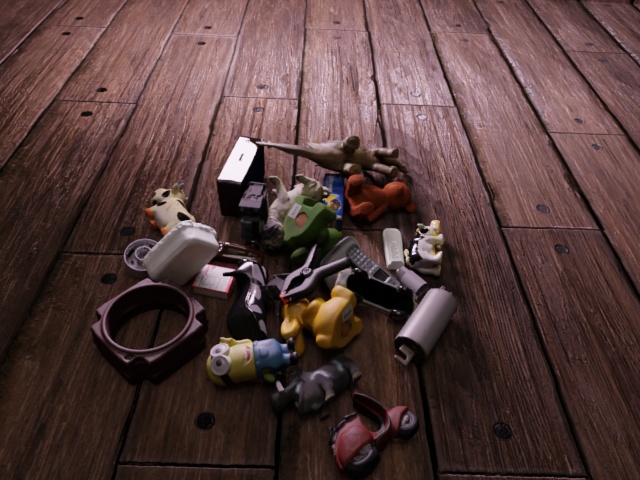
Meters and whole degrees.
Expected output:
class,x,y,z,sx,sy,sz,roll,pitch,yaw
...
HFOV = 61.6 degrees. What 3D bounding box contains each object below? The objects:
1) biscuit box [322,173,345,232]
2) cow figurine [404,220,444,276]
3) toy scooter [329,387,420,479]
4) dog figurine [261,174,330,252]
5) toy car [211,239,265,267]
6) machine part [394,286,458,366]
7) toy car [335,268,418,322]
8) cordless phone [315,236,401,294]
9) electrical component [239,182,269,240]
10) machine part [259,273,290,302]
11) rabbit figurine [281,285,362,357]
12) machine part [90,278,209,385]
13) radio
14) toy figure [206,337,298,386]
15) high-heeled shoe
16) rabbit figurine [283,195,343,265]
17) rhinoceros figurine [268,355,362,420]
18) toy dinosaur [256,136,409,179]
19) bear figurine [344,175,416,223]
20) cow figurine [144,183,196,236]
class,x,y,z,sx,sy,sz,roll,pitch,yaw
biscuit box,0.034,-0.102,1.473,0.059,0.062,0.203,5,43,-1
cow figurine,0.264,0.014,1.366,0.098,0.068,0.167,4,42,9
toy scooter,0.081,0.345,0.994,0.184,0.075,0.135,-27,50,-31
dog figurine,-0.063,-0.058,1.377,0.172,0.121,0.190,-4,68,11
toy car,-0.239,0.027,1.328,0.202,0.053,0.089,7,40,6
machine part,0.233,0.184,1.172,0.079,0.079,0.243,25,47,21
toy car,0.129,0.123,1.209,0.202,0.056,0.073,22,68,-11
cordless phone,0.087,0.092,1.266,0.184,0.088,0.146,37,51,14
electrical component,-0.171,-0.067,1.384,0.058,0.114,0.134,5,41,6
machine part,-0.084,0.101,1.230,0.084,0.039,0.139,4,16,24
rabbit figurine,-0.017,0.177,1.160,0.173,0.121,0.162,18,53,35
machine part,-0.355,0.184,1.127,0.202,0.087,0.201,34,51,27
radio,-0.213,-0.173,1.481,0.073,0.131,0.230,9,44,7
toy figure,-0.135,0.244,1.069,0.180,0.089,0.082,-7,26,-8
high-heeled shoe,-0.138,0.156,1.209,0.145,0.086,0.249,8,53,-54
rabbit figurine,-0.003,-0.004,1.313,0.121,0.170,0.159,16,77,42
rhinoceros figurine,-0.008,0.284,1.052,0.190,0.073,0.112,-23,51,-26
toy dinosaur,0.058,-0.236,1.525,0.471,0.105,0.199,8,3,-32
bear figurine,0.171,-0.117,1.458,0.196,0.132,0.120,-12,75,-11
cow figurine,-0.384,-0.074,1.401,0.127,0.085,0.195,-28,49,-22
